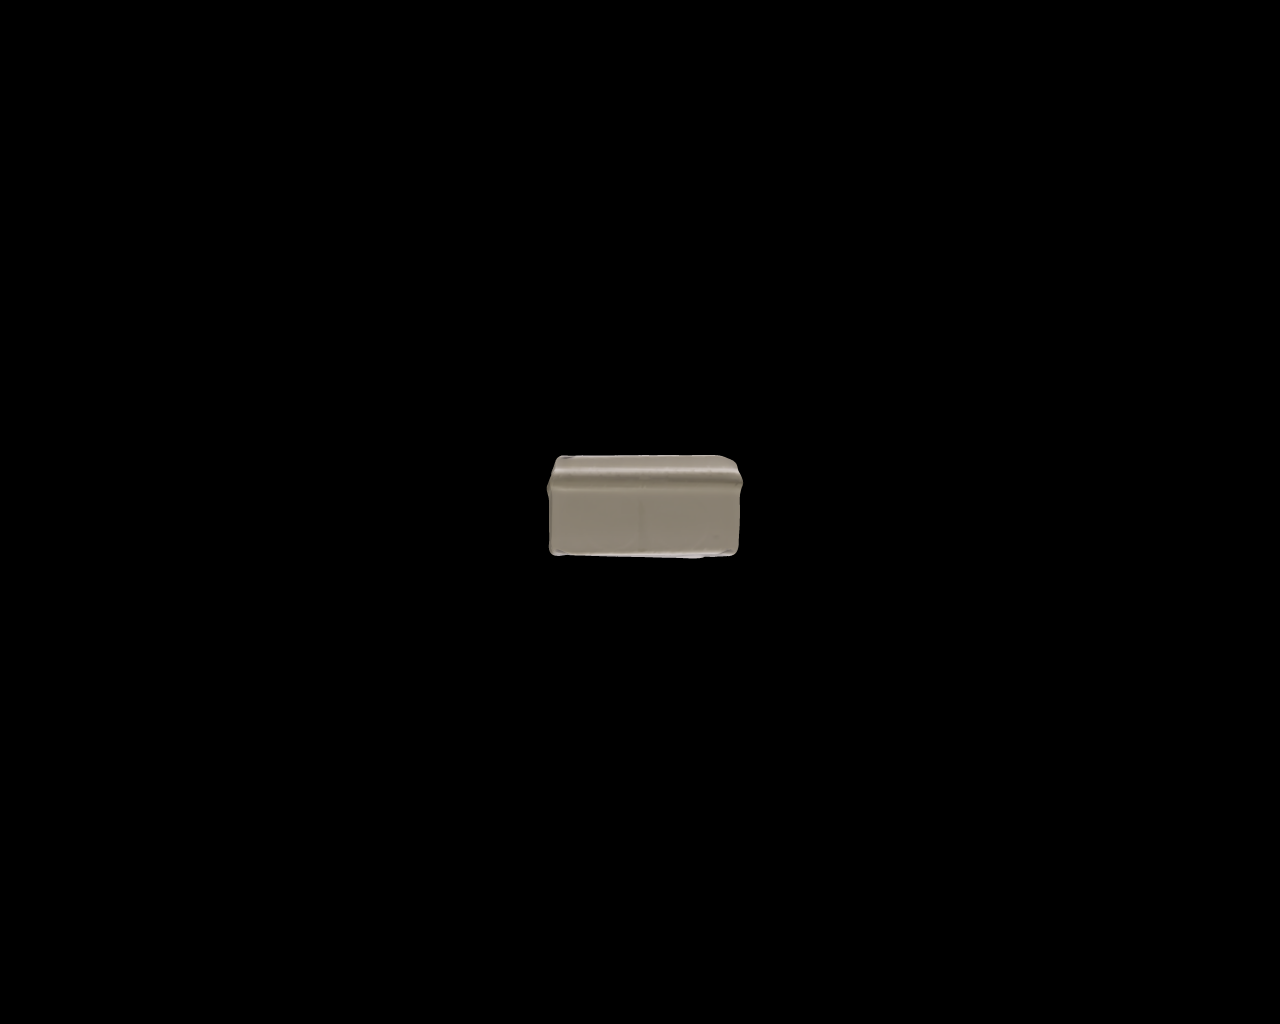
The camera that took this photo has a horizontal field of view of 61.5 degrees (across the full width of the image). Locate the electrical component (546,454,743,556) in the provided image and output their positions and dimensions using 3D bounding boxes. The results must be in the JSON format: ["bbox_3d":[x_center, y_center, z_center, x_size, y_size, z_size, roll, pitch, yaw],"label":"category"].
[{"bbox_3d":[0.001,-0.003,0.650,0.113,0.057,0.078,0,-4,-7],"label":"electrical component"}]
